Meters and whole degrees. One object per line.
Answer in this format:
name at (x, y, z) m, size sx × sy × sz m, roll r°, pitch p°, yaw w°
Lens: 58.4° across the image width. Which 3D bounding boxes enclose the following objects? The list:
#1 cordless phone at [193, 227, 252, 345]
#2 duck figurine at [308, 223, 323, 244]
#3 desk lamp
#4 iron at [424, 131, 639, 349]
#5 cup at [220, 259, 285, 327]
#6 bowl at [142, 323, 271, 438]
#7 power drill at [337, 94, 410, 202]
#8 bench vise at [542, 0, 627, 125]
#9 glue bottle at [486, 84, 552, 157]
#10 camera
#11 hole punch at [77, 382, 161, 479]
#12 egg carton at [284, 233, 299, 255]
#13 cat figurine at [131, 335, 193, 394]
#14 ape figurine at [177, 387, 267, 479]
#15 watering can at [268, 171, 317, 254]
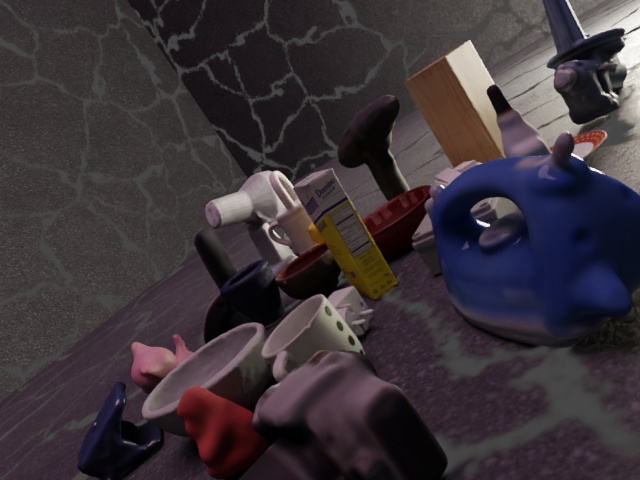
cordless phone at (-0.182, 0.078, 0.999) m, size 0.094 × 0.185 × 0.148 m, roll -28°, pitch 12°, yaw 26°
duck figurine at (0.009, 0.004, 1.032) m, size 0.105 × 0.086 × 0.077 m, roll -41°, pitch 13°, yaw -35°
desk lamp at (-0.135, -0.021, 1.230) m, size 0.117 × 0.214 × 0.204 m, roll -21°, pitch 17°, yaw 50°
iron at (0.153, -0.006, 0.481) m, size 0.119 × 0.141 × 0.257 m, roll -37°, pitch 11°, yaw -20°
cup at (-0.098, 0.089, 0.946) m, size 0.091 × 0.095 × 0.118 m, roll -29°, pitch 11°, yaw 22°
bowl at (-0.118, 0.174, 0.668) m, size 0.167 × 0.075 × 0.167 m, roll -32°, pitch 10°, yaw 7°
power drill at (0.117, -0.130, 0.977) m, size 0.076 × 0.208 × 0.229 m, roll -37°, pitch 11°, yaw -19°
bench vise at (0.400, -0.305, 0.878) m, size 0.121 × 0.220 × 0.208 m, roll -28°, pitch 12°, yaw 30°
glue bottle at (0.201, -0.068, 0.533) m, size 0.037 × 0.173 × 0.078 m, roll -31°, pitch 11°, yaw 14°
camera at (-0.013, 0.148, 0.394) m, size 0.137 × 0.101 × 0.143 m, roll -39°, pitch 12°, yaw -28°
hole punch at (-0.271, 0.250, 0.741) m, size 0.101 × 0.091 × 0.108 m, roll -37°, pitch 11°, yaw -17°
egg carton at (-0.011, -0.029, 1.293) m, size 0.150 × 0.069 × 0.107 m, roll -31°, pitch 11°, yaw 12°
cat figurine at (-0.215, 0.181, 0.812) m, size 0.067 × 0.118 × 0.128 m, roll -29°, pitch 11°, yaw 22°
ape figurine at (-0.100, 0.179, 0.545) m, size 0.076 × 0.092 × 0.078 m, roll -31°, pitch 11°, yaw 16°
watering can at (-0.034, -0.062, 1.163) m, size 0.173 × 0.194 × 0.101 m, roll -35°, pitch 11°, yaw -6°
